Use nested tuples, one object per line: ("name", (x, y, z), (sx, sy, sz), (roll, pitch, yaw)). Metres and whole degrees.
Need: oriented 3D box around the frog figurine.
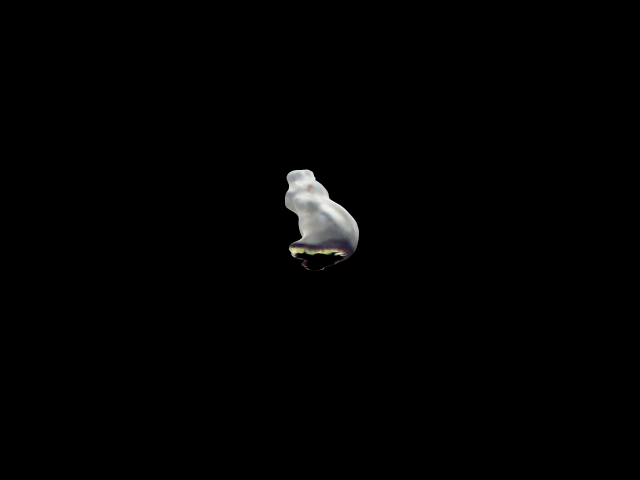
("frog figurine", (0.003, -0.043, 0.850), (0.122, 0.162, 0.136), (-15, -26, 34))
